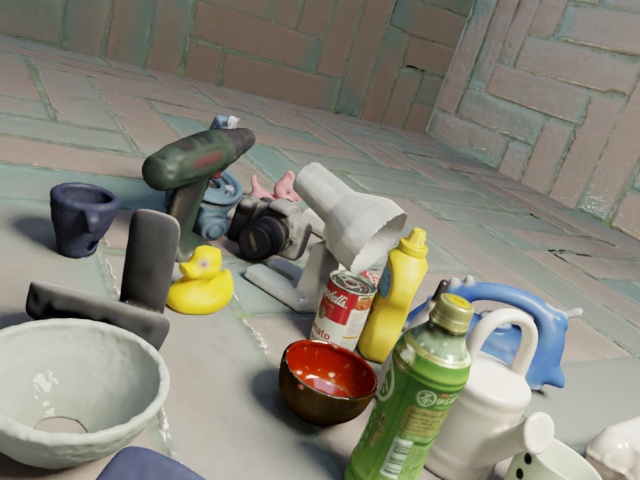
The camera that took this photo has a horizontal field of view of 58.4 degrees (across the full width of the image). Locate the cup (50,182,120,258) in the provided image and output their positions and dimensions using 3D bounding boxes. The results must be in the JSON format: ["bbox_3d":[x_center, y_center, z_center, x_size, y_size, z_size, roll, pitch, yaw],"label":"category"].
[{"bbox_3d":[-0.331,-0.018,0.801,0.092,0.095,0.117,5,24,-34],"label":"cup"}]

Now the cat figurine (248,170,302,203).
[{"bbox_3d":[-0.089,-0.096,1.191,0.128,0.118,0.067,16,20,-7],"label":"cat figurine"}]

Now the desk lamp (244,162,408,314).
[{"bbox_3d":[0.008,0.003,0.873,0.202,0.213,0.118,28,22,25],"label":"desk lamp"}]

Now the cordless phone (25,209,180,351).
[{"bbox_3d":[-0.224,0.041,0.607,0.148,0.185,0.094,15,20,-9],"label":"cordless phone"}]

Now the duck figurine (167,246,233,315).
[{"bbox_3d":[-0.159,0.048,0.793,0.077,0.086,0.105,30,23,30],"label":"duck figurine"}]

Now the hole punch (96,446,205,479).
[{"bbox_3d":[-0.122,0.212,0.385,0.108,0.091,0.101,23,20,13],"label":"hole punch"}]

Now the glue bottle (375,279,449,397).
[{"bbox_3d":[0.126,0.126,0.713,0.078,0.173,0.037,0,27,-42],"label":"glue bottle"}]

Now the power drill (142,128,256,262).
[{"bbox_3d":[-0.196,-0.078,0.914,0.075,0.208,0.230,25,21,19],"label":"power drill"}]

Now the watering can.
[{"bbox_3d":[0.183,0.166,0.626,0.101,0.194,0.172,-1,28,-44],"label":"watering can"}]

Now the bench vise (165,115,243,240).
[{"bbox_3d":[-0.216,-0.135,1.029,0.206,0.220,0.122,30,23,30],"label":"bench vise"}]

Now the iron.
[{"bbox_3d":[0.263,0.125,0.886,0.258,0.141,0.119,21,20,8],"label":"iron"}]

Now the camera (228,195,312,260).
[{"bbox_3d":[-0.099,-0.025,1.020,0.143,0.101,0.137,24,20,14],"label":"camera"}]

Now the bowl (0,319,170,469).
[{"bbox_3d":[-0.222,0.142,0.503,0.167,0.075,0.167,17,20,-6],"label":"bowl"}]

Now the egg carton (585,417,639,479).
[{"bbox_3d":[0.401,0.278,0.710,0.151,0.069,0.107,2,26,-39],"label":"egg carton"}]
